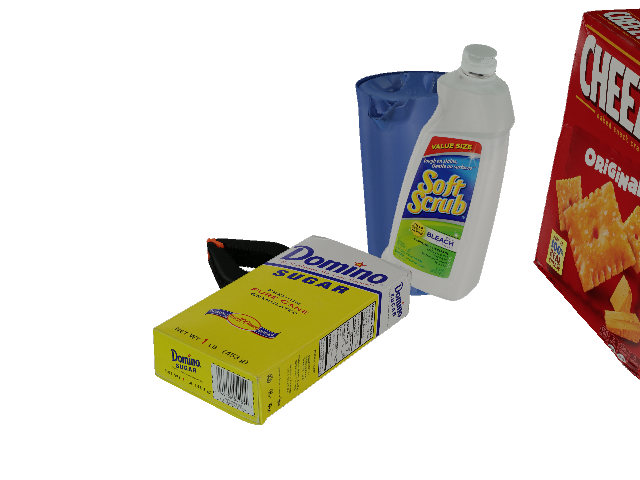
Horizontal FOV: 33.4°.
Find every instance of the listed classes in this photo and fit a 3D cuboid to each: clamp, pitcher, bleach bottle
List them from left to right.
[{"bbox_3d":[-0.042,0.049,1.091,0.210,0.036,0.164,19,36,26],"label":"clamp"},{"bbox_3d":[0.115,-0.070,1.219,0.149,0.243,0.145,-5,22,-9],"label":"pitcher"},{"bbox_3d":[0.123,-0.067,1.008,0.103,0.251,0.068,25,39,25],"label":"bleach bottle"}]

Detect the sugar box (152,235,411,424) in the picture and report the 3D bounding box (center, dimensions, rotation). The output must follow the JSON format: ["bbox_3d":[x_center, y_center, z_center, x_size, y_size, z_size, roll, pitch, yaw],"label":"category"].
[{"bbox_3d":[-0.022,0.055,0.742,0.093,0.048,0.175,21,36,31],"label":"sugar box"}]

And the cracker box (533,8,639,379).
[{"bbox_3d":[0.228,-0.034,0.749,0.072,0.214,0.164,-7,33,-16],"label":"cracker box"}]
